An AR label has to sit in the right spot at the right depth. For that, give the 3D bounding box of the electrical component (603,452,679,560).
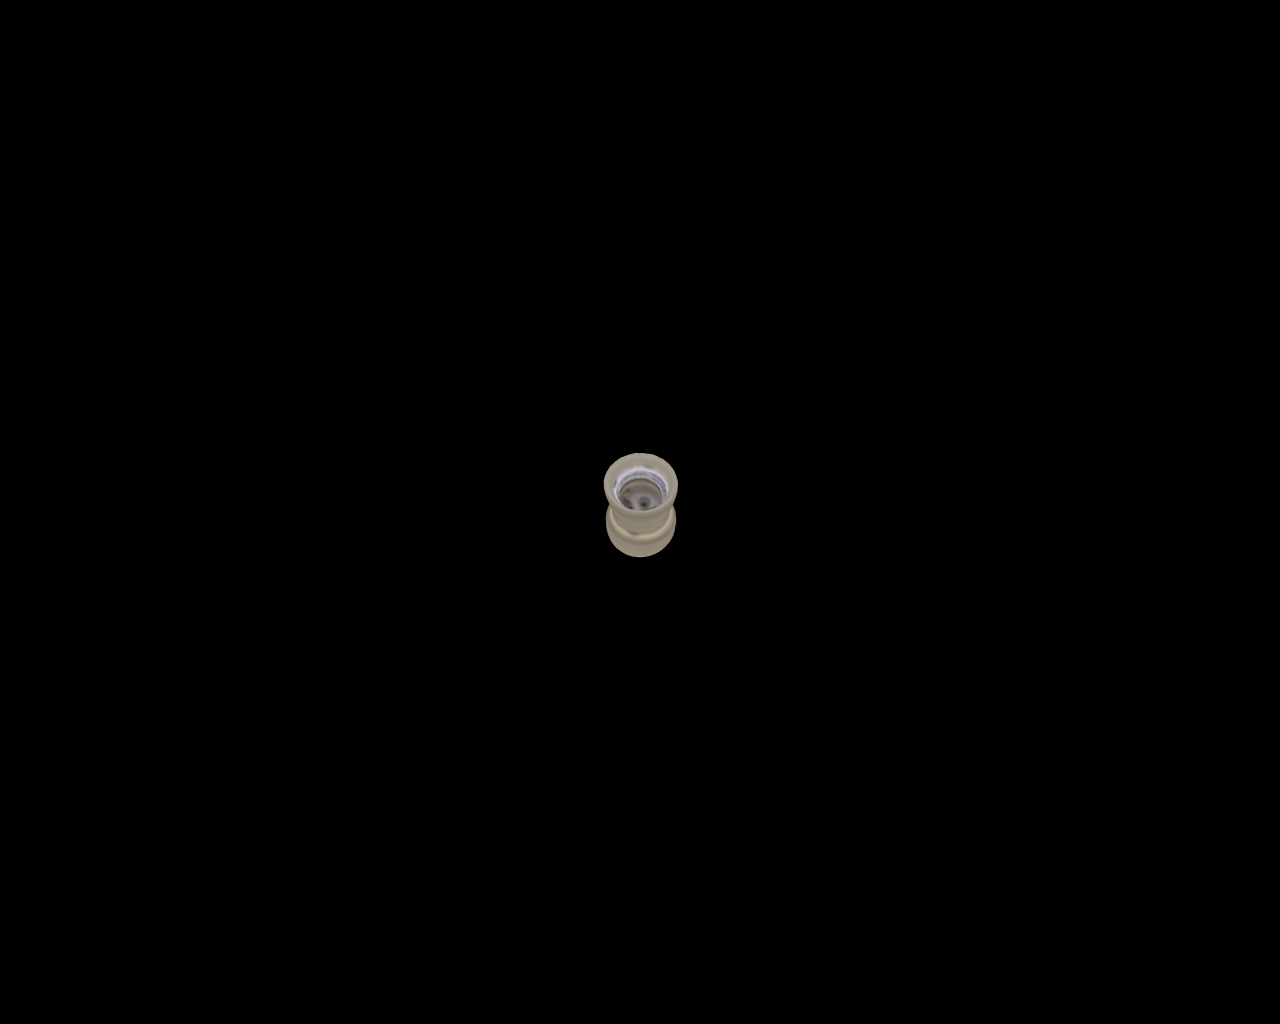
[{"bbox_3d":[0.001,-0.003,0.650,0.045,0.045,0.055,0,-34,0],"label":"electrical component"}]
